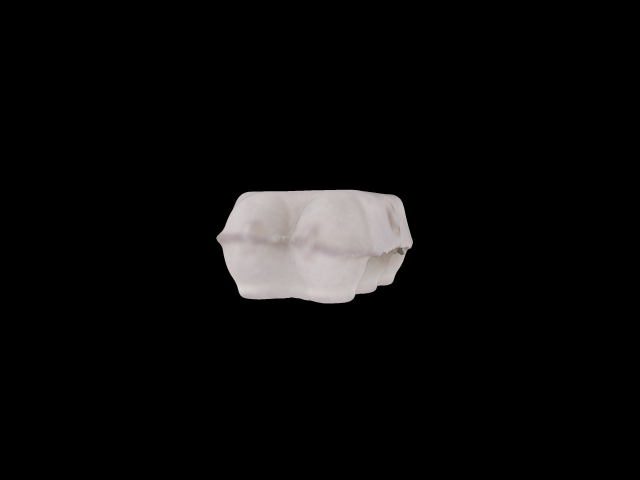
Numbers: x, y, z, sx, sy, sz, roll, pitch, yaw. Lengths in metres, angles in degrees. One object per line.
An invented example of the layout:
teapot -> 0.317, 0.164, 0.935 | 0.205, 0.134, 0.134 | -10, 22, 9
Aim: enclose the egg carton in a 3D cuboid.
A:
egg carton -> 0.004, 0.001, 0.400 | 0.107, 0.069, 0.151 | 1, 2, 20
